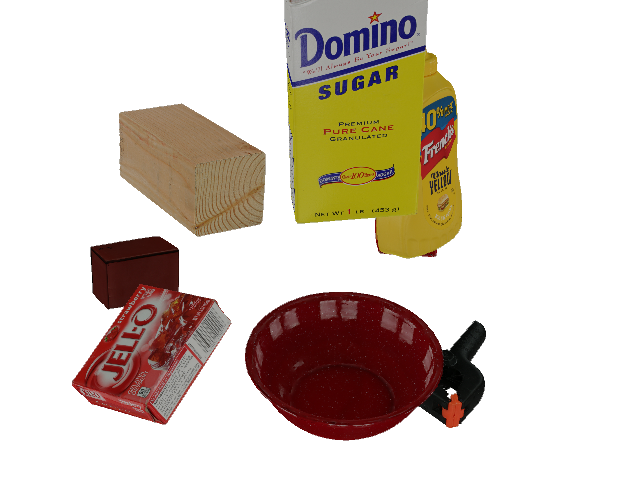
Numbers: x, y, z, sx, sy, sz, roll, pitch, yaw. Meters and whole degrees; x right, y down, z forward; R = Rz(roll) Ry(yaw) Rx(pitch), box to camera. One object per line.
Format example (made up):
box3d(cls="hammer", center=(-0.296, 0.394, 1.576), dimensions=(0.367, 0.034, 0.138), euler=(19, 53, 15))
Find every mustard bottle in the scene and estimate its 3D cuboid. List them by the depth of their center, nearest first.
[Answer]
box3d(cls="mustard bottle", center=(0.085, -0.087, 0.939), dimensions=(0.058, 0.192, 0.096), euler=(15, 31, 39))

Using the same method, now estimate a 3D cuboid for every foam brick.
box3d(cls="foam brick", center=(-0.188, 0.031, 1.083), dimensions=(0.078, 0.051, 0.053), euler=(-10, 21, -27))

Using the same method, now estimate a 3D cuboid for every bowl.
box3d(cls="bowl", center=(0.019, 0.112, 0.881), dimensions=(0.162, 0.055, 0.162), euler=(0, 36, -1))

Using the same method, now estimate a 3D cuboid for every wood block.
box3d(cls="wood block", center=(-0.157, -0.088, 1.272), dimensions=(0.090, 0.090, 0.206), euler=(-12, 28, -32))

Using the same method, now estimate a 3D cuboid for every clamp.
box3d(cls="clamp", center=(0.129, 0.126, 1.071), dimensions=(0.120, 0.039, 0.171), euler=(-9, 29, -9))

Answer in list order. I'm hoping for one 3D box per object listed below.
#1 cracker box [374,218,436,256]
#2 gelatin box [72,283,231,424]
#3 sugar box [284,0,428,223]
box3d(cls="cracker box", center=(0.096, -0.100, 1.193), dimensions=(0.072, 0.164, 0.213), euler=(1, 24, 3))
box3d(cls="gelatin box", center=(-0.114, 0.075, 0.718), dimensions=(0.073, 0.089, 0.030), euler=(8, -36, 37))
box3d(cls="sugar box", center=(0.024, -0.097, 0.741), dimensions=(0.093, 0.176, 0.048), euler=(-5, 38, -5))
